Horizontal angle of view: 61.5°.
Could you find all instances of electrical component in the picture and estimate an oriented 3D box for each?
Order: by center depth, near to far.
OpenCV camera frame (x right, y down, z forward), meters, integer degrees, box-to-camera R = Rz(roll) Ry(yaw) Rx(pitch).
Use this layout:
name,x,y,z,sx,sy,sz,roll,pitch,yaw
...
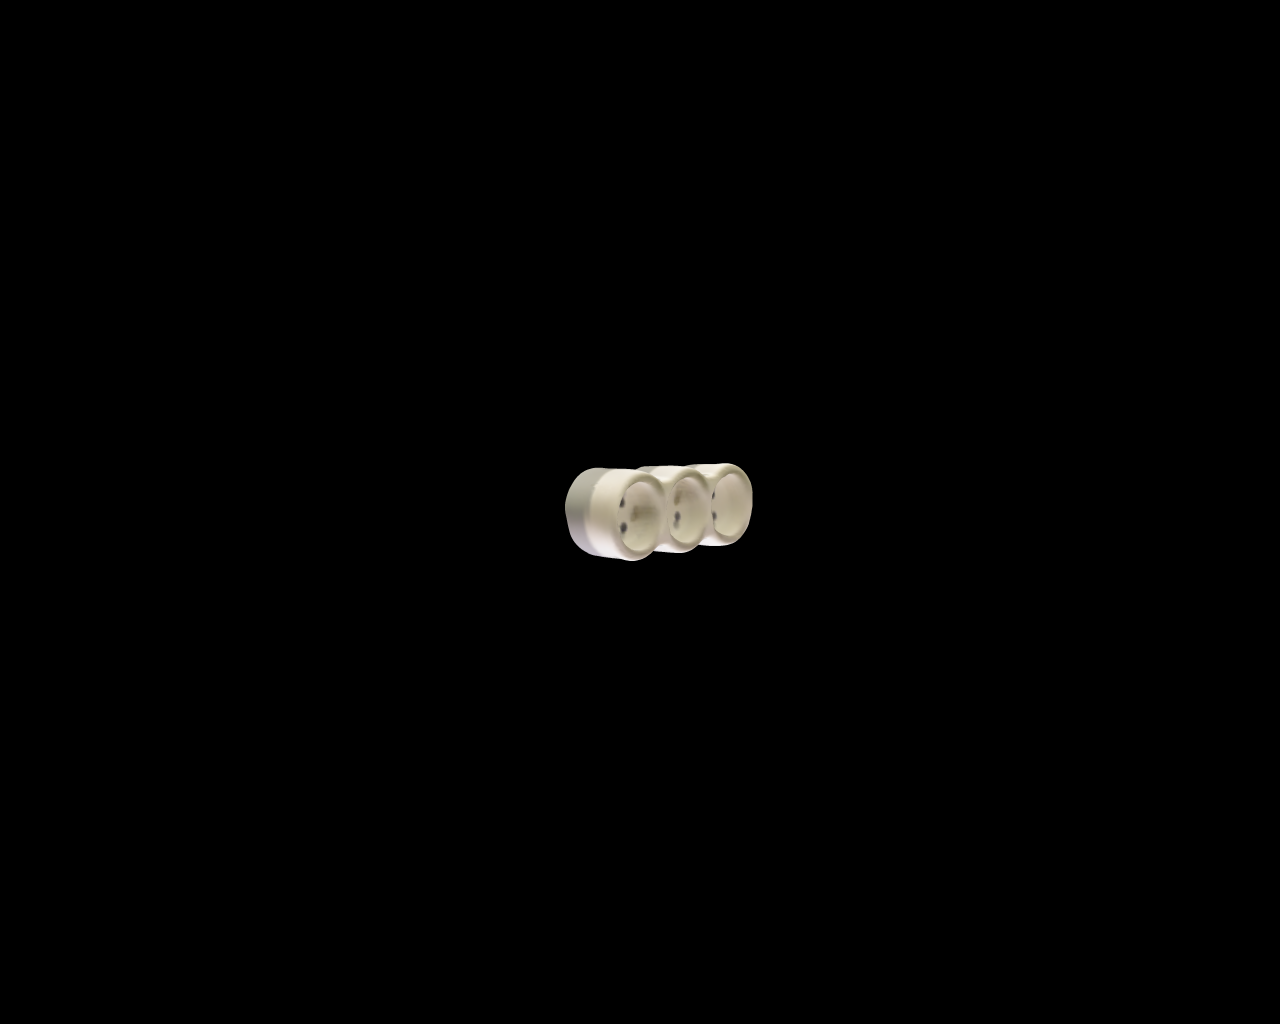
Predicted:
name,x,y,z,sx,sy,sz,roll,pitch,yaw
electrical component,0.001,-0.003,0.650,0.074,0.052,0.138,4,6,39
